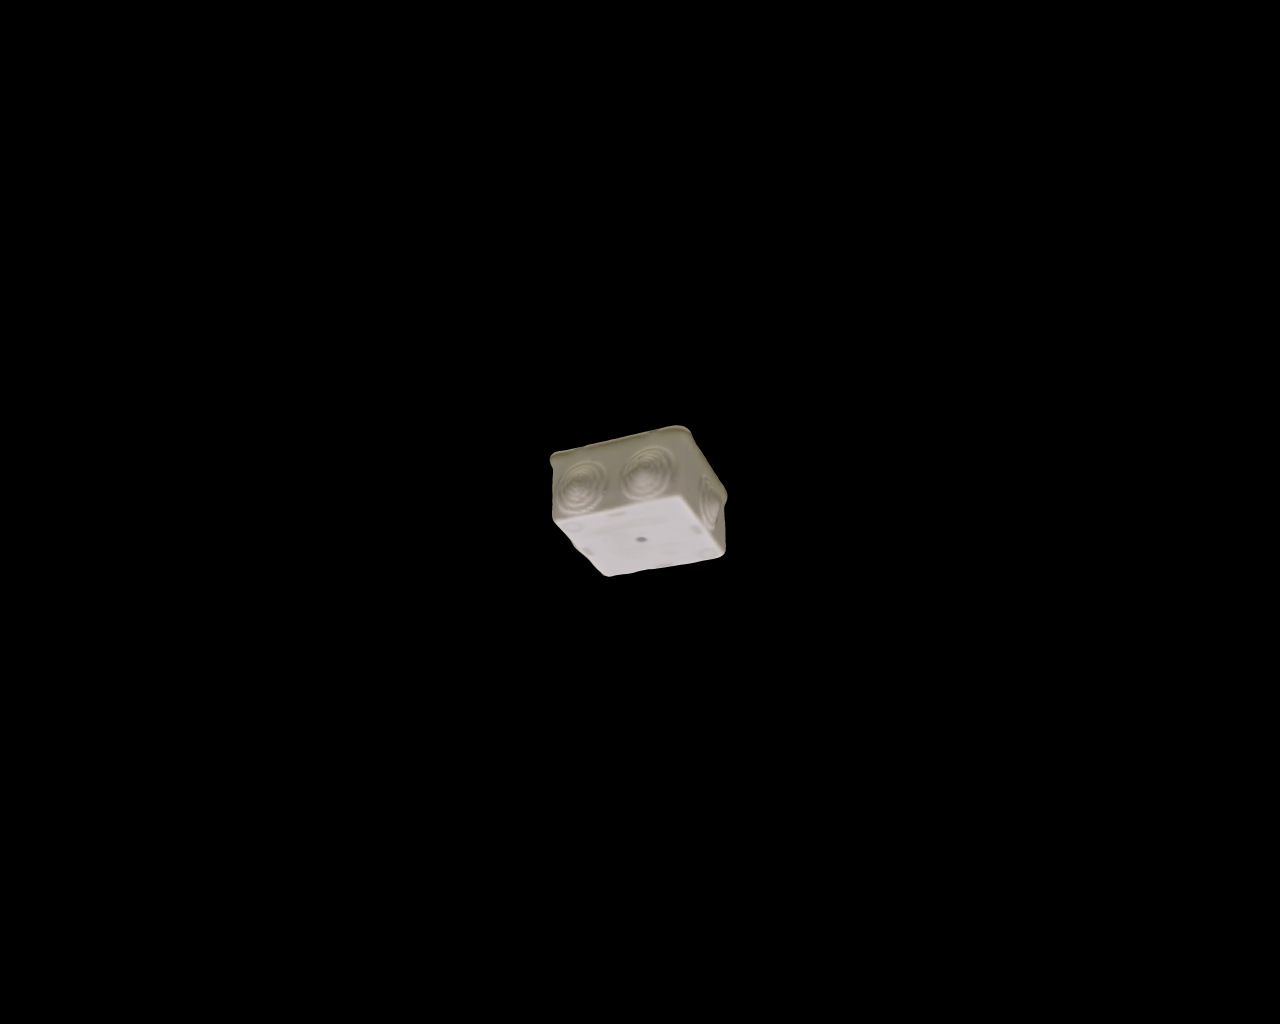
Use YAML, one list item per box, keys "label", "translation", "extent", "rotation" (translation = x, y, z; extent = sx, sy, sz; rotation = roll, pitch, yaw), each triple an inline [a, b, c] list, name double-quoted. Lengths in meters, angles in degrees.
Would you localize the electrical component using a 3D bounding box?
- label: "electrical component"
  translation: [0.001, -0.003, 0.650]
  extent: [0.100, 0.048, 0.099]
  rotation: [-11, -32, 18]
